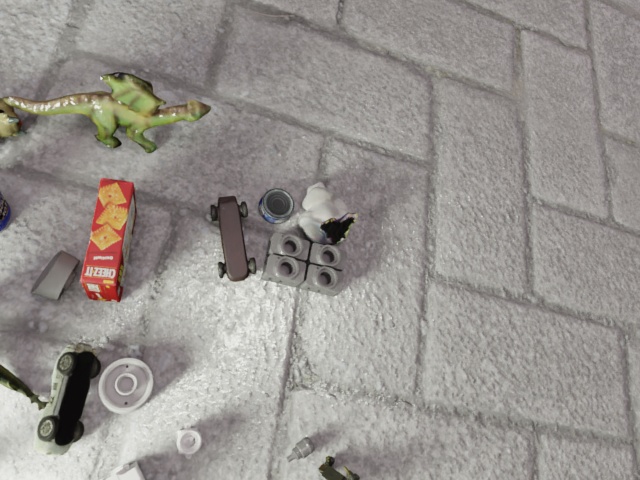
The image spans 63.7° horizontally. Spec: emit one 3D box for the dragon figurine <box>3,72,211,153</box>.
[{"bbox_3d":[-0.440,-0.299,1.106,0.410,0.239,0.124,5,70,-32],"label":"dragon figurine"}]

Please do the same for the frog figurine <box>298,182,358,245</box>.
[{"bbox_3d":[0.004,-0.065,1.287,0.138,0.120,0.162,-29,47,-18],"label":"frog figurine"}]
